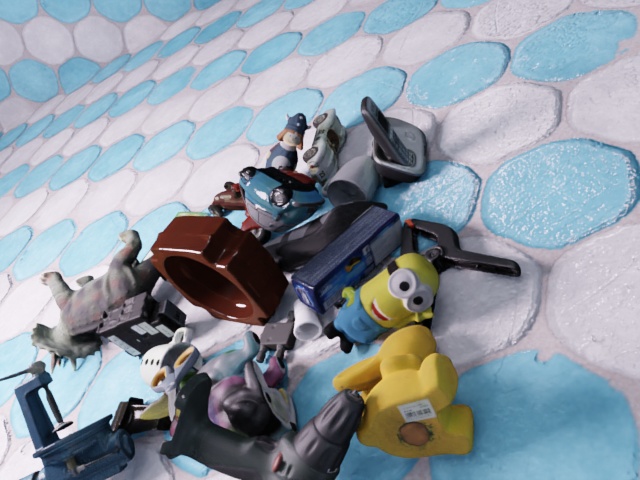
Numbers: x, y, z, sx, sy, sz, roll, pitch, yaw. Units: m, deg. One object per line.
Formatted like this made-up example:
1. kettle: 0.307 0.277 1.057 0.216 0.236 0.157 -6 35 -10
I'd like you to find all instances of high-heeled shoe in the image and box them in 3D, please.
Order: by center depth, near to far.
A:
1. high-heeled shoe: -0.002 -0.003 0.975 0.249 0.086 0.145 -24 5 -13

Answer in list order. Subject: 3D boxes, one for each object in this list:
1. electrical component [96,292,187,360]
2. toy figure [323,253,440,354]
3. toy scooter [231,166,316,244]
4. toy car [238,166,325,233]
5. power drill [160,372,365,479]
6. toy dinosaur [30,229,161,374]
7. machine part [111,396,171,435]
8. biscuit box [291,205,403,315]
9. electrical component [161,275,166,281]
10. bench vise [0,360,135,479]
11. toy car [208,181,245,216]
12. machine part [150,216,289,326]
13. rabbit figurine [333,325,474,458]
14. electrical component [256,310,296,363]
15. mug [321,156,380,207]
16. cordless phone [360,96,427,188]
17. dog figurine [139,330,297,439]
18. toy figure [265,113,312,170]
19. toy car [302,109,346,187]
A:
1. electrical component: -0.313 0.156 0.978 0.134 0.114 0.058 -20 45 18
2. toy figure: 0.086 0.087 0.761 0.180 0.082 0.089 -41 31 30
3. toy scooter: -0.102 -0.086 1.067 0.184 0.075 0.135 -38 75 2
4. toy car: -0.081 -0.067 0.972 0.162 0.109 0.102 28 109 25
5. power drill: -0.075 0.238 0.643 0.207 0.086 0.232 23 102 9
6. toy dinosaur: -0.417 0.112 1.067 0.405 0.131 0.192 -31 64 8
7. machine part: -0.294 0.294 0.884 0.139 0.039 0.084 -10 40 30
8. biscuit box: 0.047 0.029 0.861 0.203 0.059 0.063 -39 39 -23
9. electrical component: -0.284 0.050 1.118 0.119 0.047 0.075 1 52 36
10. bench vise: -0.412 0.308 0.826 0.224 0.129 0.240 -28 84 10
11. toy car: -0.169 -0.091 1.178 0.202 0.053 0.089 6 57 38
12. machine part: -0.168 0.051 0.910 0.202 0.200 0.087 1 49 37
13. rabbit figurine: 0.107 0.181 0.672 0.162 0.121 0.173 -28 24 24
14. electrical component: -0.069 0.156 0.872 0.063 0.021 0.094 -7 47 31
15. mug: 0.062 -0.108 1.013 0.110 0.080 0.107 -7 35 41
16. cordless phone: 0.120 -0.199 0.972 0.089 0.184 0.147 -17 42 28
17. dog figurine: -0.154 0.244 0.782 0.219 0.108 0.192 -32 41 12
18. toy figure: -0.066 -0.186 1.103 0.058 0.064 0.154 56 129 43
19. toy car: 0.013 -0.197 1.133 0.056 0.073 0.202 -13 44 26
